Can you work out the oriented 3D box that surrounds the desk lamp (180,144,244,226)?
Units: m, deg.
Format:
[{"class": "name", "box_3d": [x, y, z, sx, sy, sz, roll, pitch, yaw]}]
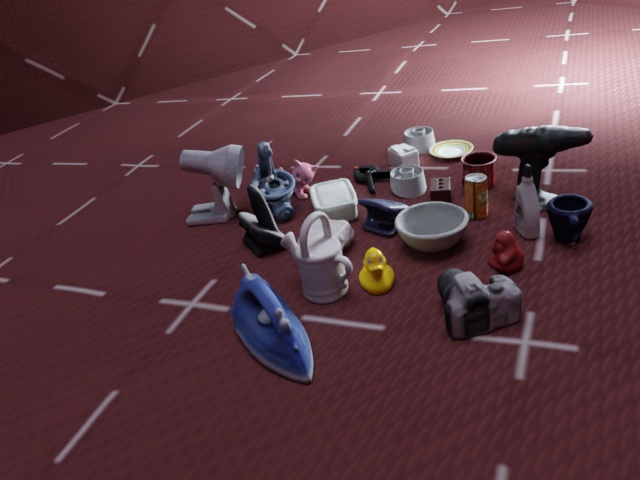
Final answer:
[{"class": "desk lamp", "box_3d": [-0.294, -0.158, 1.595, 0.203, 0.214, 0.118, -7, 31, 8]}]

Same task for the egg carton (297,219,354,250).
[{"class": "egg carton", "box_3d": [0.013, 0.005, 1.369, 0.107, 0.069, 0.150, 8, 36, 29]}]

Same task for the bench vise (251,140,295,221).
[{"class": "bench vise", "box_3d": [-0.155, -0.177, 1.576, 0.122, 0.220, 0.206, -31, 36, -30]}]

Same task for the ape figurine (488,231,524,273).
[{"class": "ape figurine", "box_3d": [0.388, 0.021, 1.200, 0.076, 0.092, 0.078, 4, 34, 24]}]

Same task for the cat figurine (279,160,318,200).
[{"class": "cat figurine", "box_3d": [-0.065, -0.184, 1.659, 0.127, 0.118, 0.067, 9, 36, 30]}]

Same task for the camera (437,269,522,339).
[{"class": "camera", "box_3d": [0.291, 0.100, 1.091, 0.143, 0.101, 0.136, -15, 31, -6]}]

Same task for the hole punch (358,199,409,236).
[{"class": "hole punch", "box_3d": [0.160, -0.074, 1.431, 0.108, 0.091, 0.101, 18, 41, 39]}]

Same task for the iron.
[{"class": "iron", "box_3d": [-0.090, 0.150, 1.091, 0.119, 0.142, 0.257, -24, 33, -21]}]

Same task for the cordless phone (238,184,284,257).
[{"class": "cordless phone", "box_3d": [-0.155, -0.067, 1.428, 0.094, 0.185, 0.147, -27, 34, -25]}]

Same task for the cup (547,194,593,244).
[{"class": "cup", "box_3d": [0.540, -0.033, 1.238, 0.091, 0.095, 0.118, -2, 32, 14]}]

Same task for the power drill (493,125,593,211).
[{"class": "power drill", "box_3d": [0.528, -0.179, 1.371, 0.228, 0.209, 0.076, 16, 40, 37]}]

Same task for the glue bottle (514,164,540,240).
[{"class": "glue bottle", "box_3d": [0.462, -0.091, 1.281, 0.037, 0.173, 0.078, -13, 31, -3]}]

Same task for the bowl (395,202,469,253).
[{"class": "bowl", "box_3d": [0.259, -0.019, 1.324, 0.167, 0.075, 0.167, -8, 31, 5]}]

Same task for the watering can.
[{"class": "watering can", "box_3d": [-0.009, 0.030, 1.212, 0.172, 0.194, 0.101, 1, 33, 19]}]

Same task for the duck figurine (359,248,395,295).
[{"class": "duck figurine", "box_3d": [0.119, 0.056, 1.235, 0.077, 0.086, 0.104, -9, 31, 3]}]
